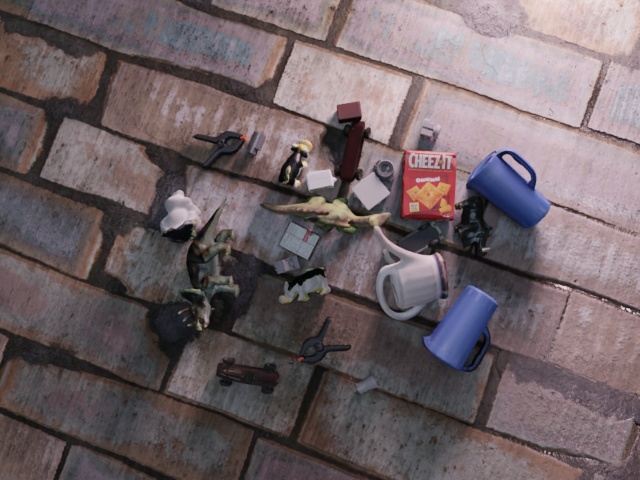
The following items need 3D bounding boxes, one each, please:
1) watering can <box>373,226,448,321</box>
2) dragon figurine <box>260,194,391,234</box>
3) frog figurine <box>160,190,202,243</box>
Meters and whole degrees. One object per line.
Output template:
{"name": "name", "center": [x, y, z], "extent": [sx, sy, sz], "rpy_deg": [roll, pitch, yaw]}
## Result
{"name": "watering can", "center": [0.273, 0.093, 1.552], "extent": [0.225, 0.106, 0.341], "rpy_deg": [-14, 117, -5]}
{"name": "dragon figurine", "center": [0.005, -0.078, 1.558], "extent": [0.410, 0.243, 0.122], "rpy_deg": [4, 94, 2]}
{"name": "frog figurine", "center": [-0.454, -0.074, 1.666], "extent": [0.137, 0.121, 0.163], "rpy_deg": [-34, 50, 10]}
